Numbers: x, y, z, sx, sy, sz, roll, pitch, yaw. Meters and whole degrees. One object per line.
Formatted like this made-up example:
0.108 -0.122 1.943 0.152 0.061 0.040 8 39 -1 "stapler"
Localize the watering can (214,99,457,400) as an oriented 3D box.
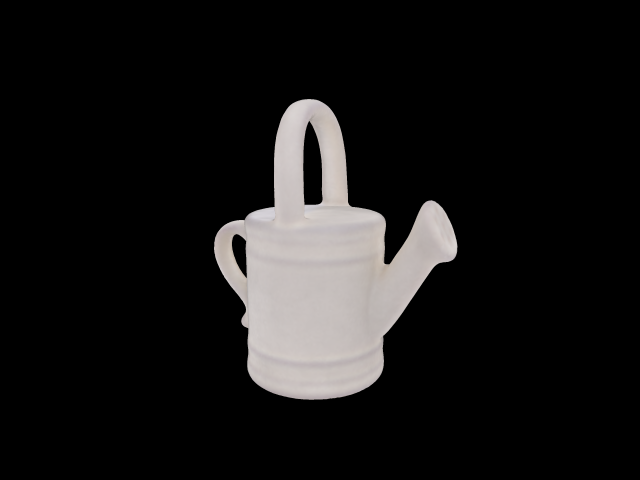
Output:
0.005 0.001 0.402 0.172 0.194 0.101 0 12 3 "watering can"
